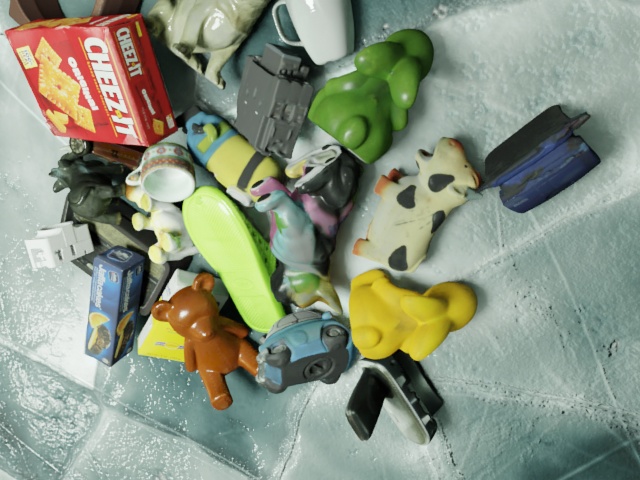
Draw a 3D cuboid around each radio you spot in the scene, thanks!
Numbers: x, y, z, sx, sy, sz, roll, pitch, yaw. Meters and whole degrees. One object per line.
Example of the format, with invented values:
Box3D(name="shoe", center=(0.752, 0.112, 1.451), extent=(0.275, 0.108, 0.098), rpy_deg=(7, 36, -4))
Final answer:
Box3D(name="radio", center=(-0.348, 0.018, 0.942), extent=(0.230, 0.073, 0.131), rpy_deg=(35, 116, 11))

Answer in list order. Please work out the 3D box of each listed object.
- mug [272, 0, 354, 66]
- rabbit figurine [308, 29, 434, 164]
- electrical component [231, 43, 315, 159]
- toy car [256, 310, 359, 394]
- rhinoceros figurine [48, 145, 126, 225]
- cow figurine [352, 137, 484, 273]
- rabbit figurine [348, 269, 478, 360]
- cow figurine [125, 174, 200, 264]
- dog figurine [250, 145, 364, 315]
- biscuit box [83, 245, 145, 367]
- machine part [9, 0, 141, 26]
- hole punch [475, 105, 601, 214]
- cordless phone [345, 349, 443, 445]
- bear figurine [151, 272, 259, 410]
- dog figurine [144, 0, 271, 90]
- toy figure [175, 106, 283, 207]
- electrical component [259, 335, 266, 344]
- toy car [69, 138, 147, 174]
Box3D(name="mug", center=(-0.006, -0.282, 0.698), extent=(0.110, 0.081, 0.107), rpy_deg=(-12, 110, 23))
Box3D(name="rabbit figurine", center=(0.070, -0.192, 0.658), extent=(0.121, 0.159, 0.170), rpy_deg=(37, 98, 0))
Box3D(name="electrical component", center=(-0.066, -0.194, 0.734), extent=(0.115, 0.058, 0.134), rpy_deg=(45, 125, 45))
Box3D(name="toy car", center=(-0.027, 0.163, 0.827), extent=(0.162, 0.103, 0.109), rpy_deg=(-10, 130, -17))
Box3D(name="rhinoceros figurine", center=(-0.379, -0.090, 0.873), extent=(0.191, 0.112, 0.073), rpy_deg=(48, 129, 47))
Box3D(name="cow figurine", center=(0.134, -0.043, 0.707), extent=(0.127, 0.085, 0.194), rpy_deg=(27, 117, 14))
Box3D(name="rabbit figurine", center=(0.129, 0.094, 0.730), extent=(0.173, 0.162, 0.121), rpy_deg=(-11, 89, 8))
Box3D(name="cow figurine", center=(-0.252, -0.043, 0.881), extent=(0.068, 0.098, 0.167), rpy_deg=(-46, 66, 34))
Box3D(name="dog figurine", center=(-0.002, -0.002, 0.765), extent=(0.191, 0.109, 0.219), rpy_deg=(-29, 118, -7))
Box3D(name="biscuit box", center=(-0.343, 0.110, 0.895), extent=(0.059, 0.063, 0.202), rpy_deg=(23, 117, 13))
Box3D(name="machine part", center=(-0.376, -0.397, 0.819), extent=(0.201, 0.087, 0.201), rpy_deg=(35, 115, 10))
Box3D(name="hole punch", center=(0.261, -0.083, 0.627), extent=(0.142, 0.116, 0.092), rpy_deg=(-35, 98, 29))
Box3D(name="cordless phone", center=(0.100, 0.245, 0.755), extent=(0.089, 0.184, 0.146), rpy_deg=(-31, 92, 24))
Box3D(name="bear figurine", center=(-0.169, 0.156, 0.851), extent=(0.132, 0.120, 0.195), rpy_deg=(44, 158, 38))
Box3D(name="dog figurine", center=(-0.145, -0.333, 0.747), extent=(0.172, 0.121, 0.190), rpy_deg=(38, 95, 22))
Box3D(name="toy figure", center=(-0.135, -0.127, 0.801), extent=(0.180, 0.082, 0.089), rpy_deg=(48, 120, 6))
Box3D(name="electrical component", center=(-0.057, 0.182, 0.895), extent=(0.094, 0.021, 0.063), rpy_deg=(38, 117, 10))
Box3D(name="toy car", center=(-0.305, -0.138, 0.867), extent=(0.202, 0.089, 0.053), rpy_deg=(20, 113, 15))
